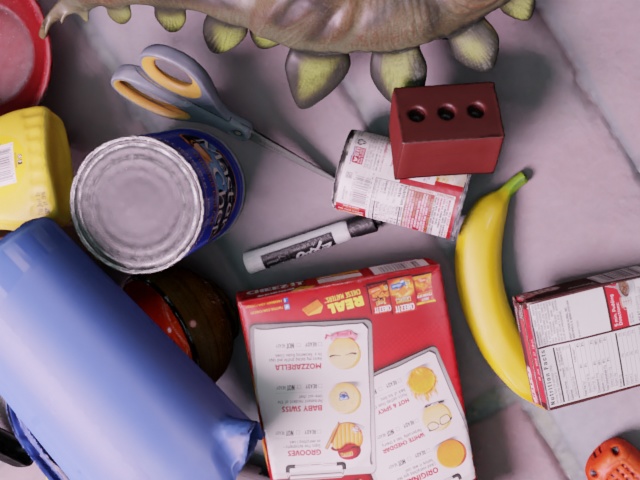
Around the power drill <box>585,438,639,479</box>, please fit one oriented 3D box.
[{"bbox_3d":[0.251,0.282,0.877,0.184,0.057,0.188,42,99,5],"label":"power drill"}]

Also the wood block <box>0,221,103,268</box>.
[{"bbox_3d":[-0.296,0.043,0.907,0.206,0.090,0.090,-8,97,10],"label":"wood block"}]

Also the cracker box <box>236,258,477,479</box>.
[{"bbox_3d":[0.030,0.133,0.867,0.164,0.072,0.214,-11,97,-4],"label":"cracker box"}]

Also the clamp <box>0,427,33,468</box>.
[{"bbox_3d":[-0.333,0.140,0.898,0.210,0.036,0.165,4,136,-6],"label":"clamp"}]

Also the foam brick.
[{"bbox_3d":[0.093,-0.082,0.801,0.078,0.051,0.053,-5,62,-2],"label":"foam brick"}]

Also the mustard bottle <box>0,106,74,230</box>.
[{"bbox_3d":[-0.295,-0.041,0.851,0.192,0.058,0.096,-11,78,9],"label":"mustard bottle"}]

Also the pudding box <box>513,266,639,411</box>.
[{"bbox_3d":[0.216,0.077,0.845,0.113,0.039,0.090,-13,98,-6],"label":"pudding box"}]

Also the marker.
[{"bbox_3d":[-0.006,0.001,0.892,0.121,0.020,0.020,-18,95,11],"label":"marker"}]

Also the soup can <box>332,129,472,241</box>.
[{"bbox_3d":[0.066,-0.044,0.850,0.102,0.068,0.068,15,100,7],"label":"soup can"}]

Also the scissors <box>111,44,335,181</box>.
[{"bbox_3d":[-0.067,-0.100,0.841,0.201,0.096,0.016,21,65,-4],"label":"scissors"}]

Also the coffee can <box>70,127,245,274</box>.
[{"bbox_3d":[-0.124,-0.035,0.844,0.103,0.140,0.103,1,98,8],"label":"coffee can"}]

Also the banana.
[{"bbox_3d":[0.148,0.047,0.866,0.070,0.037,0.198,-8,97,10],"label":"banana"}]

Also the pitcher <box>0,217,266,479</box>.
[{"bbox_3d":[-0.172,0.110,0.795,0.149,0.145,0.243,-42,96,-12],"label":"pitcher"}]

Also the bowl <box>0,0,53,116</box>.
[{"bbox_3d":[-0.292,-0.156,0.895,0.162,0.055,0.162,1,98,8],"label":"bowl"}]
